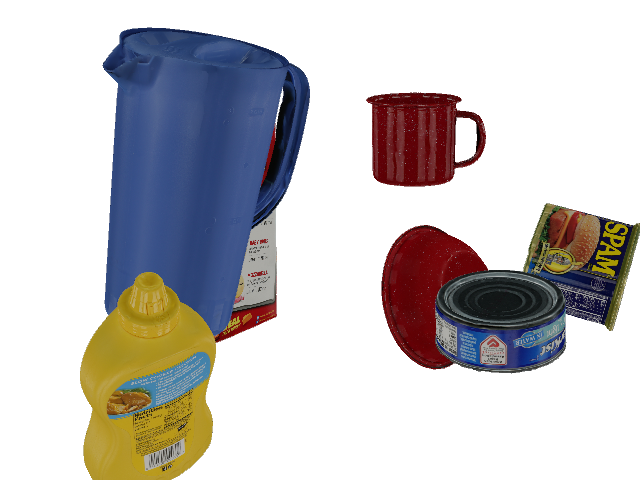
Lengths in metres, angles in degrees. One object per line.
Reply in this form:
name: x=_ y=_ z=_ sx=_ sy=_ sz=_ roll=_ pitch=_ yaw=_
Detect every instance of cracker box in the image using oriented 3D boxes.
cracker box: x=-0.118 y=-0.007 z=1.066 sx=0.072 sy=0.214 sz=0.163 roll=9 pitch=18 yaw=34

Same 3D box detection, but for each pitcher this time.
pitcher: x=-0.101 y=-0.046 z=0.876 sx=0.149 sy=0.243 sz=0.145 roll=12 pitch=20 yaw=2

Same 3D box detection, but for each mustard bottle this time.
mustard bottle: x=-0.120 y=0.096 z=0.748 sx=0.096 sy=0.192 sz=0.058 roll=-19 pitch=50 yaw=-27

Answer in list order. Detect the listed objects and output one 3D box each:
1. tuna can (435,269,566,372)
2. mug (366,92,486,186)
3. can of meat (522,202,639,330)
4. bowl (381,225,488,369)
tuna can: x=0.118 y=0.051 z=0.700 sx=0.086 sy=0.034 sz=0.086 roll=-4 pitch=23 yaw=1
mug: x=0.104 y=-0.100 z=1.050 sx=0.117 sy=0.081 sz=0.093 roll=1 pitch=15 yaw=10
can of meat: x=0.221 y=0.019 z=0.912 sx=0.084 sy=0.057 sz=0.102 roll=16 pitch=45 yaw=16
bowl: x=0.141 y=0.060 z=1.172 sx=0.161 sy=0.162 sz=0.055 roll=0 pitch=-8 yaw=-43
